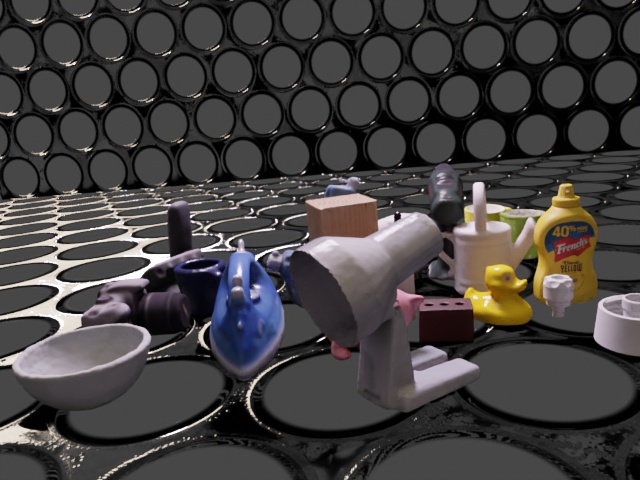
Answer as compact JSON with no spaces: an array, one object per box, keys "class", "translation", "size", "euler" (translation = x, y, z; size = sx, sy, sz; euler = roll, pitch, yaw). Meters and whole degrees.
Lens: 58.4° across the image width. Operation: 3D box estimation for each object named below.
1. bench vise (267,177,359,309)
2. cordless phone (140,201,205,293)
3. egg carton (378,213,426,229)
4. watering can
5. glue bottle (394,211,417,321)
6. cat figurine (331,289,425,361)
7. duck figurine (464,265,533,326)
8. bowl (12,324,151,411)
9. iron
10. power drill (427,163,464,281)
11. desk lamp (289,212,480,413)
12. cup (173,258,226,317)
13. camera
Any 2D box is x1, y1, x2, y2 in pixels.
[{"class":"bench vise","translation":[0.015,0.006,1.008],"size":[0.208,0.220,0.121],"euler":[-12,15,-26]},{"class":"cordless phone","translation":[-0.303,0.021,1.142],"size":[0.093,0.185,0.148],"euler":[2,15,29]},{"class":"egg carton","translation":[0.200,-0.022,1.387],"size":[0.107,0.069,0.151],"euler":[5,17,38]},{"class":"watering can","translation":[0.292,-0.005,1.004],"size":[0.173,0.194,0.101],"euler":[-6,13,-2]},{"class":"glue bottle","translation":[0.130,0.039,0.924],"size":[0.037,0.173,0.078],"euler":[-5,13,2]},{"class":"cat figurine","translation":[0.076,0.105,0.781],"size":[0.127,0.118,0.067],"euler":[3,15,30]},{"class":"duck figurine","translation":[0.273,0.080,0.885],"size":[0.104,0.086,0.078],"euler":[4,16,35]},{"class":"bowl","translation":[-0.298,0.171,0.738],"size":[0.167,0.075,0.167],"euler":[-5,13,1]},{"class":"iron","translation":[-0.115,0.091,0.864],"size":[0.118,0.141,0.258],"euler":[-6,13,-5]},{"class":"power drill","translation":[0.246,-0.036,1.120],"size":[0.075,0.208,0.230],"euler":[-3,13,10]},{"class":"desk lamp","translation":[0.076,0.083,0.666],"size":[0.204,0.214,0.117],"euler":[-13,15,-30]},{"class":"cup","translation":[-0.200,0.088,1.013],"size":[0.092,0.095,0.117],"euler":[-16,17,-38]},{"class":"camera","translation":[-0.287,0.116,0.915],"size":[0.136,0.101,0.143],"euler":[-4,13,5]}]
